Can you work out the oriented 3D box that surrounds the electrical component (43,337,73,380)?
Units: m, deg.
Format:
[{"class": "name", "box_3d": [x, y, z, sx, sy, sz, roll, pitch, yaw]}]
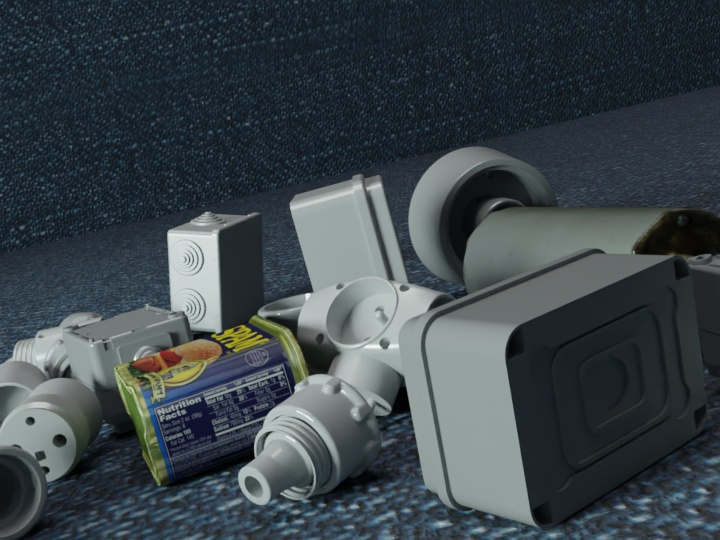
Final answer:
[{"class": "electrical component", "box_3d": [-0.187, 0.071, 0.727, 0.048, 0.048, 0.062, -16, 16, -19]}]

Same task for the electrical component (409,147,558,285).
[{"class": "electrical component", "box_3d": [0.097, -0.036, 0.806, 0.108, 0.108, 0.060, -15, 15, -16]}]

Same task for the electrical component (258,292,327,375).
[{"class": "electrical component", "box_3d": [-0.031, 0.045, 0.624, 0.045, 0.055, 0.045, -13, 9, 2]}]

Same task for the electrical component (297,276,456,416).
[{"class": "electrical component", "box_3d": [0.005, 0.047, 0.546, 0.077, 0.044, 0.079, 1, 58, 36]}]

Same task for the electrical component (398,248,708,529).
[{"class": "electrical component", "box_3d": [0.076, 0.041, 0.417, 0.113, 0.078, 0.057, -19, 14, -37]}]

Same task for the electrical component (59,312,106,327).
[{"class": "electrical component", "box_3d": [-0.228, 0.056, 0.880, 0.043, 0.043, 0.062, -19, 10, -34]}]

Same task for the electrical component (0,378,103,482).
[{"class": "electrical component", "box_3d": [-0.168, 0.087, 0.586, 0.045, 0.045, 0.055, -13, 9, 1]}]

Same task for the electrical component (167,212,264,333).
[{"class": "electrical component", "box_3d": [-0.120, 0.001, 0.900, 0.048, 0.099, 0.100, 4, 13, 18]}]

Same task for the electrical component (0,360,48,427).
[{"class": "electrical component", "box_3d": [-0.236, 0.089, 0.674, 0.079, 0.043, 0.077, -15, 9, -13]}]

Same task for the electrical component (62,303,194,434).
[{"class": "electrical component", "box_3d": [-0.137, 0.060, 0.659, 0.062, 0.061, 0.096, -17, 10, -25]}]

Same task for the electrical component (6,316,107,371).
[{"class": "electrical component", "box_3d": [-0.231, 0.065, 0.823, 0.081, 0.043, 0.043, -13, 9, 3]}]

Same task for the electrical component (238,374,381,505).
[{"class": "electrical component", "box_3d": [-0.025, 0.076, 0.455, 0.048, 0.048, 0.062, -5, 18, 40]}]

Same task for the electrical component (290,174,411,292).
[{"class": "electrical component", "box_3d": [0.000, 0.000, 0.678, 0.057, 0.113, 0.078, -15, 8, 3]}]

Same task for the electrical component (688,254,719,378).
[{"class": "electrical component", "box_3d": [0.186, 0.022, 0.435, 0.062, 0.061, 0.096, -15, 9, -10]}]

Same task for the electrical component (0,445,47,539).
[{"class": "electrical component", "box_3d": [-0.179, 0.102, 0.503, 0.045, 0.045, 0.055, -20, 11, -40]}]
